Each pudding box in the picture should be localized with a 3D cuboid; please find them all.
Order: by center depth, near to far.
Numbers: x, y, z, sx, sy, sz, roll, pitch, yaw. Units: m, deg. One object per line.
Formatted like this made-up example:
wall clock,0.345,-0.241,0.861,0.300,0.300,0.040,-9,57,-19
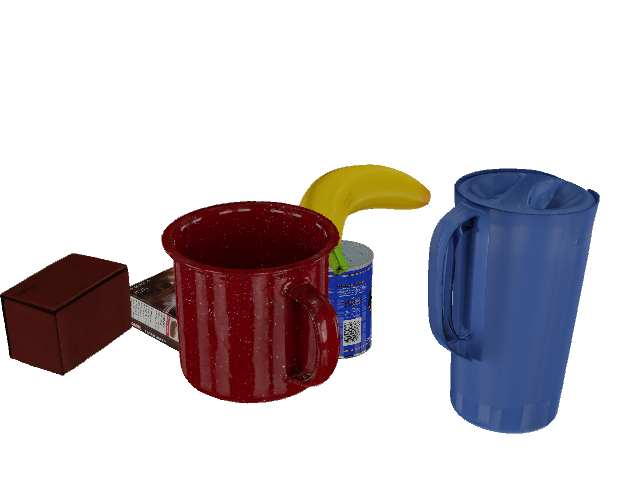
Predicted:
pudding box,-0.113,0.058,0.986,0.090,0.039,0.113,22,33,32

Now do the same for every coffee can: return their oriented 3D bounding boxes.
coffee can,0.023,0.082,1.512,0.103,0.140,0.103,0,22,0

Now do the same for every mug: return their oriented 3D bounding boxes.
mug,-0.029,0.037,0.565,0.093,0.081,0.117,-19,30,-36

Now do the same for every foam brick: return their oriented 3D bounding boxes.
foam brick,-0.178,0.050,0.756,0.053,0.051,0.078,12,29,28

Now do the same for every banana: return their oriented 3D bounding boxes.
banana,0.029,-0.028,0.851,0.037,0.069,0.197,-35,1,33

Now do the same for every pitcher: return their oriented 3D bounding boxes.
pitcher,0.178,0.061,1.027,0.149,0.243,0.145,5,21,8
